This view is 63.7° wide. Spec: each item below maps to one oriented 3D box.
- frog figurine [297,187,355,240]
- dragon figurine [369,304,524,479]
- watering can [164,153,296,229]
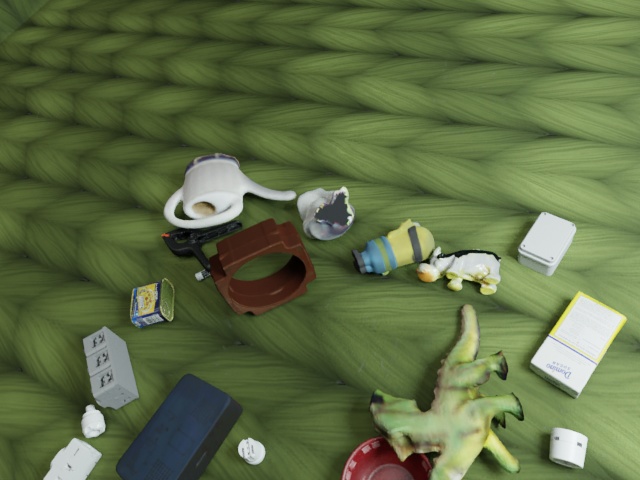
[{"bbox_3d":[0.004,-0.063,1.253,0.159,0.121,0.139,-4,54,60],"label":"frog figurine"},{"bbox_3d":[0.206,0.279,0.899,0.243,0.119,0.420,-6,36,2],"label":"dragon figurine"},{"bbox_3d":[-0.241,-0.135,1.356,0.347,0.101,0.230,-13,50,2],"label":"watering can"}]
